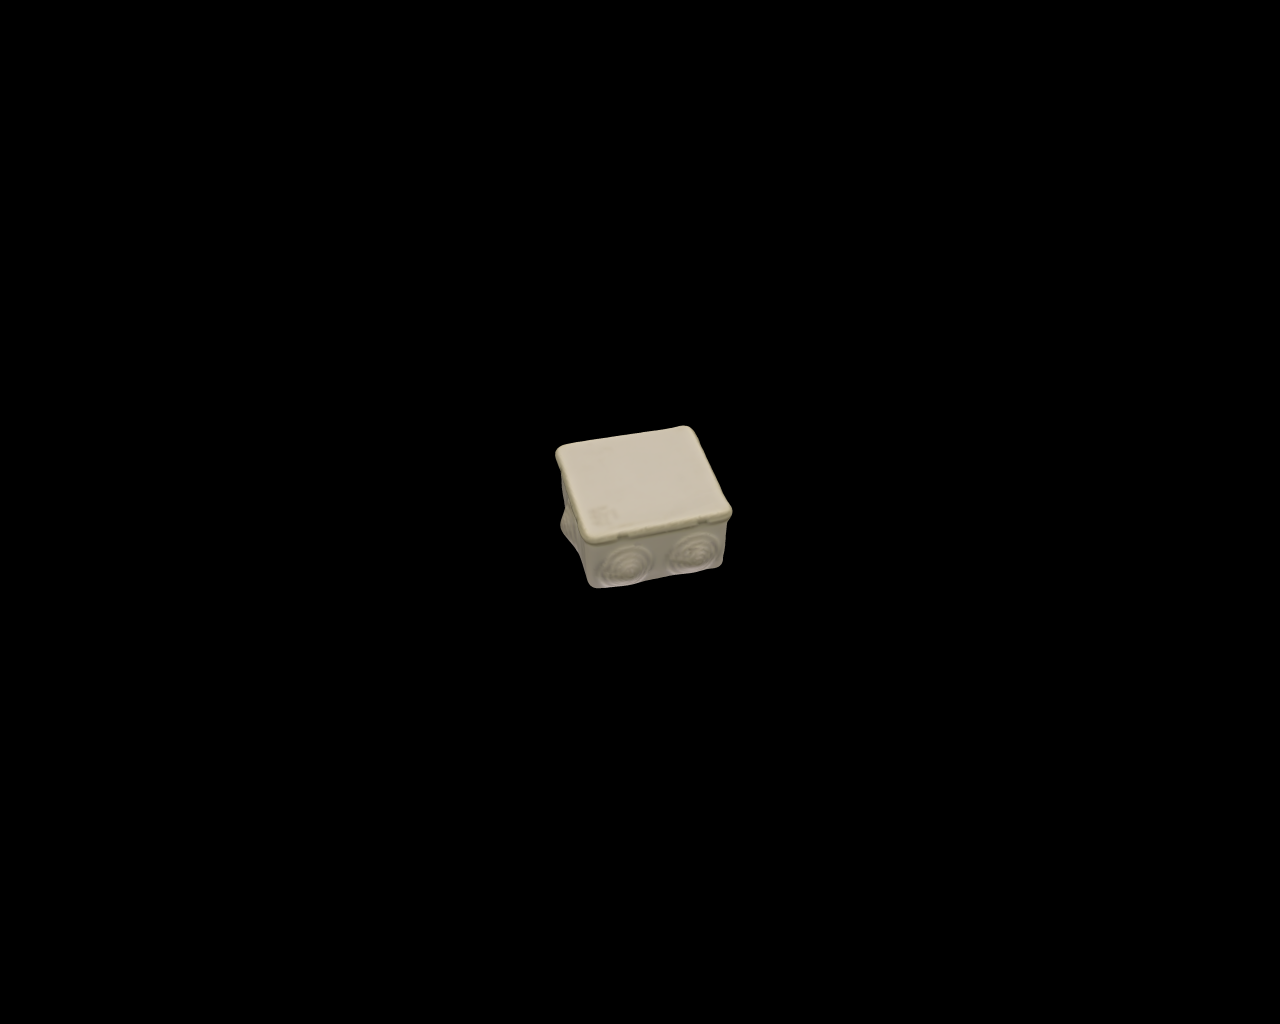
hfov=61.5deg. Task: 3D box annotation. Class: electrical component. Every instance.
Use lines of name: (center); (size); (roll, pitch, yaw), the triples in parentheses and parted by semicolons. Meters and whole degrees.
electrical component: (0.001, -0.003, 0.650); (0.100, 0.048, 0.100); (-10, 43, -11)
